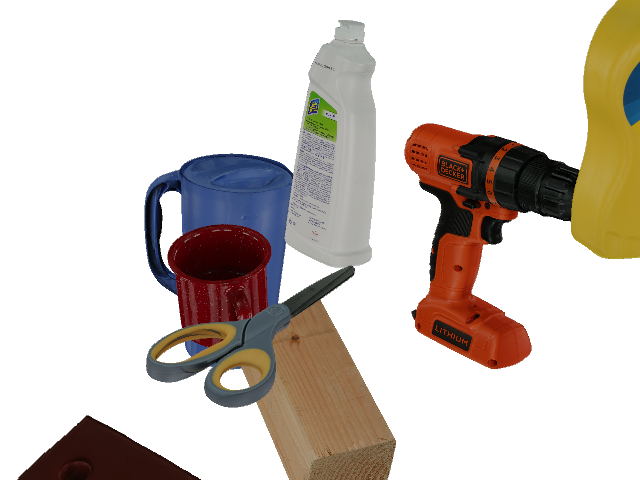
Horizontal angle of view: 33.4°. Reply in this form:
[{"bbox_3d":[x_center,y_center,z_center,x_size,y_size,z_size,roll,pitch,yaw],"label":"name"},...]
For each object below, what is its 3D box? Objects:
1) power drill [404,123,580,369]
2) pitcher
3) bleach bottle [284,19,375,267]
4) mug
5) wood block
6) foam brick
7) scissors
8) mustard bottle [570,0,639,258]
[{"bbox_3d":[0.142,0.007,0.880,0.057,0.188,0.185,-15,27,-36],"label":"power drill"},{"bbox_3d":[-0.115,0.026,1.270,0.149,0.243,0.144,21,27,32],"label":"pitcher"},{"bbox_3d":[0.021,-0.105,1.135,0.067,0.251,0.103,-10,25,-41],"label":"bleach bottle"},{"bbox_3d":[-0.084,0.050,0.962,0.093,0.081,0.117,-15,37,-20],"label":"mug"},{"bbox_3d":[-0.008,0.168,1.114,0.090,0.090,0.206,-9,43,-20],"label":"wood block"},{"bbox_3d":[-0.082,0.121,0.443,0.078,0.051,0.052,22,45,27],"label":"foam brick"},{"bbox_3d":[-0.026,0.067,0.759,0.201,0.016,0.096,-18,37,-33],"label":"scissors"},{"bbox_3d":[0.199,-0.087,0.622,0.096,0.192,0.058,-12,29,-17],"label":"mustard bottle"}]
